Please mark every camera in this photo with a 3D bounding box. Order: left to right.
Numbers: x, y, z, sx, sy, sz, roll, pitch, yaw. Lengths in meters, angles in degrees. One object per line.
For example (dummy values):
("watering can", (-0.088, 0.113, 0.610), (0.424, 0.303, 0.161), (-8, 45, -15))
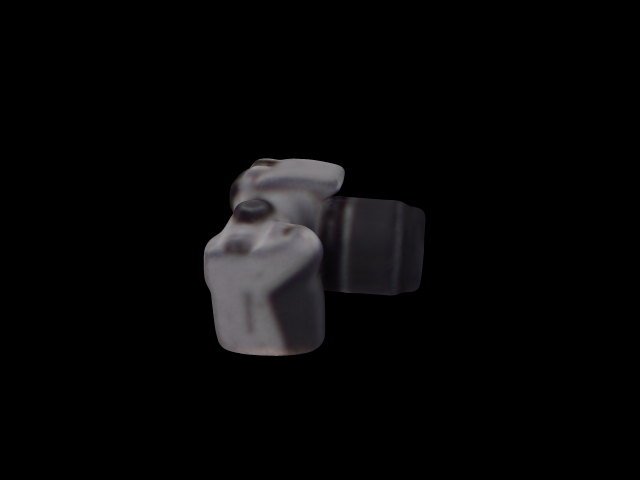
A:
("camera", (0.004, 0.001, 0.400), (0.136, 0.101, 0.143), (4, 28, 7))
